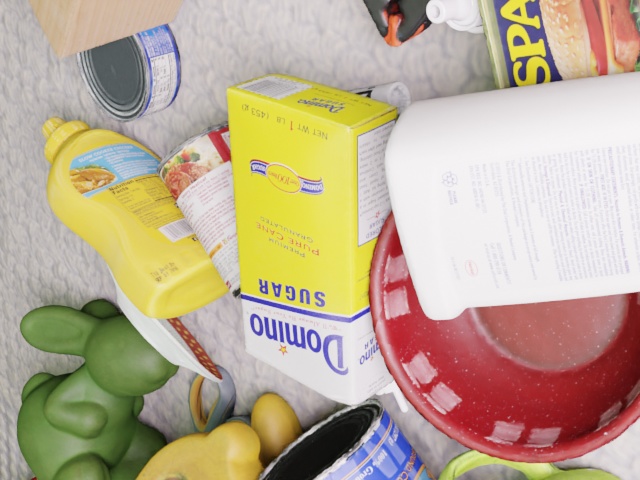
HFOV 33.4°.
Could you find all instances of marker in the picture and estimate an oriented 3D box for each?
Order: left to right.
[{"bbox_3d":[0.005,-0.080,0.654,0.121,0.020,0.020,-1,108,48],"label":"marker"}]

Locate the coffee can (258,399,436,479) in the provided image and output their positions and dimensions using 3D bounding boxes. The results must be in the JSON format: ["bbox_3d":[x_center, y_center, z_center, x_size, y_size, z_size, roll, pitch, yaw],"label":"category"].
[{"bbox_3d":[0.038,0.186,0.671,0.140,0.102,0.103,54,141,-6],"label":"coffee can"}]

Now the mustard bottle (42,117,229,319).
[{"bbox_3d":[-0.143,-0.028,0.783,0.192,0.096,0.058,44,133,23],"label":"mustard bottle"}]

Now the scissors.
[{"bbox_3d":[-0.087,0.191,0.898,0.096,0.016,0.202,36,133,30],"label":"scissors"}]

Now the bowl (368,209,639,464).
[{"bbox_3d":[0.108,0.030,0.550,0.162,0.055,0.162,4,98,31],"label":"bowl"}]

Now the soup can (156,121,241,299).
[{"bbox_3d":[-0.055,-0.020,0.713,0.102,0.068,0.069,58,140,7],"label":"soup can"}]

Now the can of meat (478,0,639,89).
[{"bbox_3d":[0.123,-0.110,0.483,0.084,0.057,0.102,-1,110,45],"label":"can of meat"}]

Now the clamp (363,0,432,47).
[{"bbox_3d":[0.037,-0.204,0.537,0.165,0.036,0.210,26,129,27],"label":"clamp"}]

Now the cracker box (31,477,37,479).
[{"bbox_3d":[-0.221,0.309,1.062,0.214,0.071,0.164,-22,92,51],"label":"cracker box"}]

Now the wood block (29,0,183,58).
[{"bbox_3d":[-0.122,-0.201,0.635,0.090,0.090,0.206,64,155,6],"label":"wood block"}]

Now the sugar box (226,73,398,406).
[{"bbox_3d":[-0.004,0.001,0.604,0.093,0.048,0.176,23,125,38],"label":"sugar box"}]

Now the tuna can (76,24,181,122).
[{"bbox_3d":[-0.139,-0.131,0.774,0.086,0.033,0.086,24,126,38],"label":"tuna can"}]

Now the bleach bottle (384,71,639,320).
[{"bbox_3d":[0.158,-0.022,0.439,0.251,0.068,0.102,-4,123,24],"label":"bleach bottle"}]
